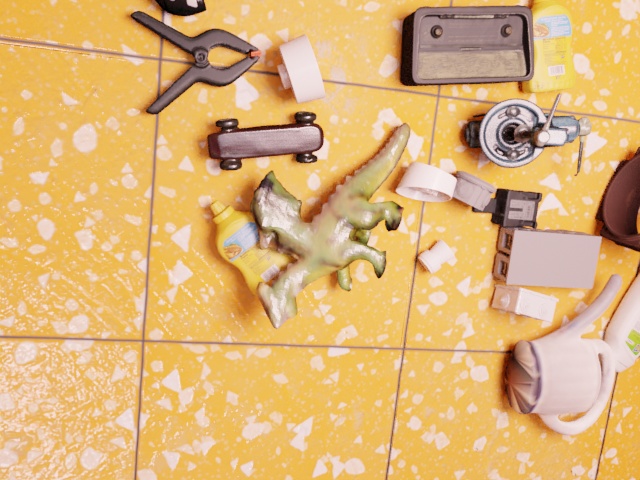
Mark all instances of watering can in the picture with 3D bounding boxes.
[{"bbox_3d":[0.493,0.234,1.038,0.224,0.105,0.345,1,100,-9],"label":"watering can"}]

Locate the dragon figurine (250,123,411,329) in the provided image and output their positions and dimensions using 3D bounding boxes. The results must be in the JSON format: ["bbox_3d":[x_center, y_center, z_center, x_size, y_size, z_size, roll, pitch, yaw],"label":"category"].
[{"bbox_3d":[0.003,-0.045,0.888,0.242,0.122,0.413,18,83,-19],"label":"dragon figurine"}]
